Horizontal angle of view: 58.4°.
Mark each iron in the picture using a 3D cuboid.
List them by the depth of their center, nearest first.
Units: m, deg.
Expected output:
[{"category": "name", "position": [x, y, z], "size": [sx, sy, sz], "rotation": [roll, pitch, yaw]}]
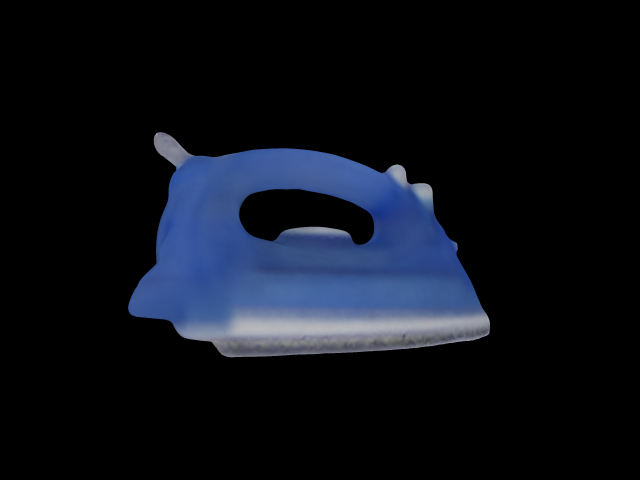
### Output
[{"category": "iron", "position": [0.004, 0.001, 0.400], "size": [0.259, 0.141, 0.118], "rotation": [0, 0, -17]}]
